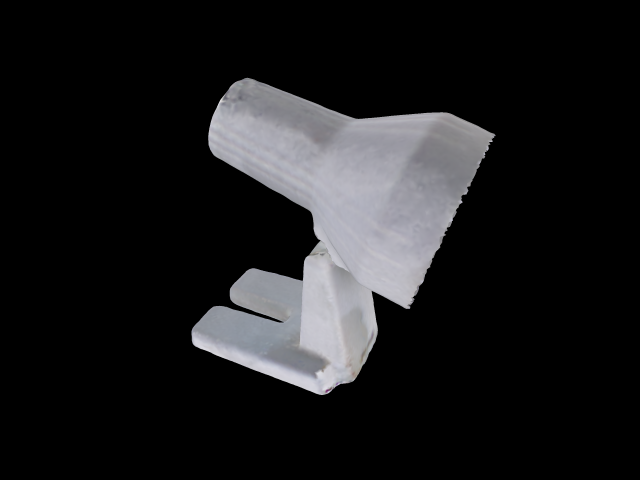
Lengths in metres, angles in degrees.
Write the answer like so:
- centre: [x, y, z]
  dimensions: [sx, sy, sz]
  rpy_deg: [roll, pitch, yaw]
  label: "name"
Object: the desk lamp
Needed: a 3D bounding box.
- centre: [0.004, 0.001, 0.400]
  dimensions: [0.202, 0.214, 0.118]
  rpy_deg: [14, 36, 20]
  label: "desk lamp"
